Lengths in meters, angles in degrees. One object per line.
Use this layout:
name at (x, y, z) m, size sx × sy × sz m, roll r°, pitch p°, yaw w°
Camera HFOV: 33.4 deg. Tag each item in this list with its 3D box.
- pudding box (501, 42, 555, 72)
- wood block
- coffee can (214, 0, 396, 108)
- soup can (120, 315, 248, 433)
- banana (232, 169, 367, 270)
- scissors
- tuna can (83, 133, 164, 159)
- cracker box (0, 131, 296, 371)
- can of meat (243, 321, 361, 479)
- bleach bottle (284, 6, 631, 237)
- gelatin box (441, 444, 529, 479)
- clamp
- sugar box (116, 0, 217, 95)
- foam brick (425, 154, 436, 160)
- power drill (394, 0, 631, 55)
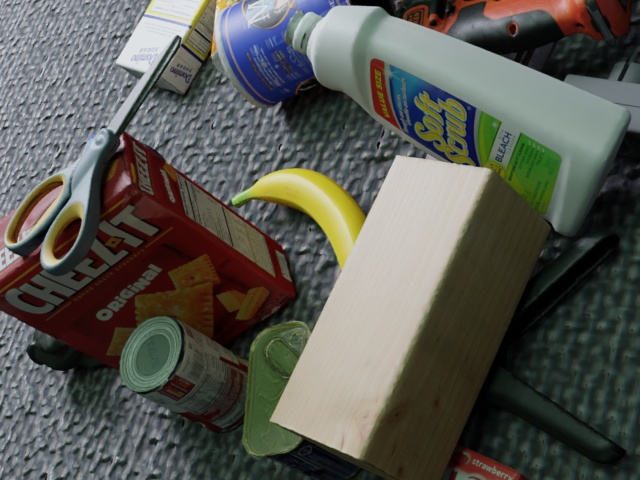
pudding box at (0.128, -0.146, 0.890) m, size 0.114 × 0.039 × 0.090 m, roll 14°, pitch 73°, yaw 44°
wood block at (0.065, 0.056, 0.730) m, size 0.091 × 0.090 × 0.206 m, roll 14°, pitch 73°, yaw 45°
coffee can at (-0.011, -0.194, 0.985) m, size 0.140 × 0.102 × 0.103 m, roll -20°, pitch 54°, yaw 28°
soup can at (-0.106, 0.111, 0.876) m, size 0.069 × 0.102 × 0.068 m, roll -19°, pitch 55°, yaw 28°
banana at (0.002, -0.016, 0.915) m, size 0.198 × 0.037 × 0.069 m, roll 36°, pitch 95°, yaw 44°
scissors at (-0.154, -0.054, 0.773) m, size 0.202 × 0.016 × 0.096 m, roll -44°, pitch 49°, yaw 9°
tuna can at (-0.197, -0.073, 1.071) m, size 0.086 × 0.086 × 0.033 m, roll -1°, pitch 62°, yaw 38°
cracker box at (-0.147, 0.027, 0.880) m, size 0.164 × 0.213 × 0.072 m, roll -35°, pitch 48°, yaw 17°
can of meat at (-0.008, 0.124, 0.804) m, size 0.058 × 0.083 × 0.102 m, roll -17°, pitch 55°, yaw 31°
bleach bottle at (0.088, -0.099, 0.769) m, size 0.251 × 0.103 × 0.068 m, roll 27°, pitch 56°, yaw 15°
gelatin box at (0.091, 0.178, 0.730) m, size 0.089 × 0.030 × 0.073 m, roll 19°, pitch 77°, yaw 43°
clamp at (0.123, 0.074, 0.763) m, size 0.210 × 0.036 × 0.164 m, roll -5°, pitch 62°, yaw 37°
sugar box at (-0.142, -0.249, 1.163) m, size 0.093 × 0.048 × 0.176 m, roll 24°, pitch 84°, yaw 44°
foam brick at (0.121, -0.066, 0.838) m, size 0.053 × 0.051 × 0.078 m, roll 10°, pitch 71°, yaw 44°
power drill at (0.145, -0.192, 0.837) m, size 0.188 × 0.057 × 0.184 m, roll -15°, pitch 51°, yaw 33°
